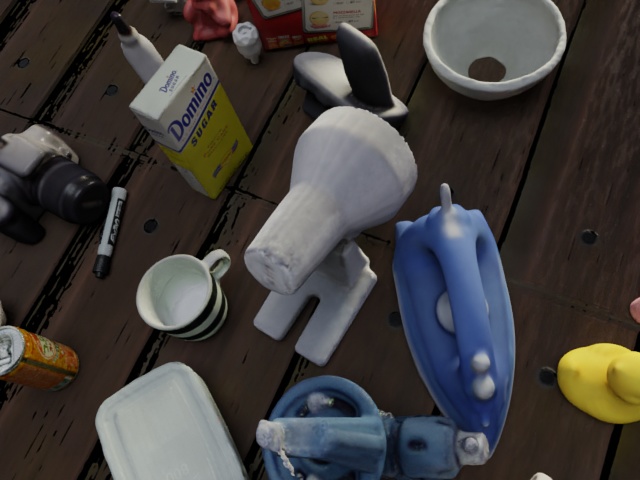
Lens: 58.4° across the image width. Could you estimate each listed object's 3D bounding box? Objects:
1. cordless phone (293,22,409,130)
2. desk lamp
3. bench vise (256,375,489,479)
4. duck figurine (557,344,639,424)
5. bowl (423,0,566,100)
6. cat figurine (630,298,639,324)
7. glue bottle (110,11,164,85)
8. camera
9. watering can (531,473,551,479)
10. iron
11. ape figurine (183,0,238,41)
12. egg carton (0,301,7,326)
[{"bbox_3d":[0.029,-0.202,0.667,0.147,0.185,0.094,39,79,21],"label":"cordless phone"},{"bbox_3d":[0.005,0.002,0.572,0.117,0.214,0.203,26,74,18],"label":"desk lamp"},{"bbox_3d":[0.035,0.165,0.497,0.207,0.220,0.121,-18,66,1],"label":"bench vise"},{"bbox_3d":[0.286,0.132,0.545,0.104,0.086,0.077,10,70,13],"label":"duck figurine"},{"bbox_3d":[0.211,-0.235,0.712,0.167,0.075,0.167,-3,68,8],"label":"bowl"},{"bbox_3d":[0.382,0.058,0.542,0.127,0.118,0.067,21,73,17],"label":"cat figurine"},{"bbox_3d":[-0.218,-0.223,0.721,0.037,0.173,0.078,-39,67,-8],"label":"glue bottle"},{"bbox_3d":[-0.348,-0.063,0.716,0.136,0.101,0.143,27,74,18],"label":"camera"},{"bbox_3d":[0.141,0.269,0.452,0.100,0.194,0.173,9,70,13],"label":"watering can"},{"bbox_3d":[0.141,0.076,0.560,0.118,0.141,0.258,-10,67,5],"label":"iron"},{"bbox_3d":[-0.154,-0.326,0.798,0.076,0.092,0.077,-44,68,-9],"label":"ape figurine"},{"bbox_3d":[-0.432,0.134,0.666,0.107,0.069,0.150,2,68,10],"label":"egg carton"}]
